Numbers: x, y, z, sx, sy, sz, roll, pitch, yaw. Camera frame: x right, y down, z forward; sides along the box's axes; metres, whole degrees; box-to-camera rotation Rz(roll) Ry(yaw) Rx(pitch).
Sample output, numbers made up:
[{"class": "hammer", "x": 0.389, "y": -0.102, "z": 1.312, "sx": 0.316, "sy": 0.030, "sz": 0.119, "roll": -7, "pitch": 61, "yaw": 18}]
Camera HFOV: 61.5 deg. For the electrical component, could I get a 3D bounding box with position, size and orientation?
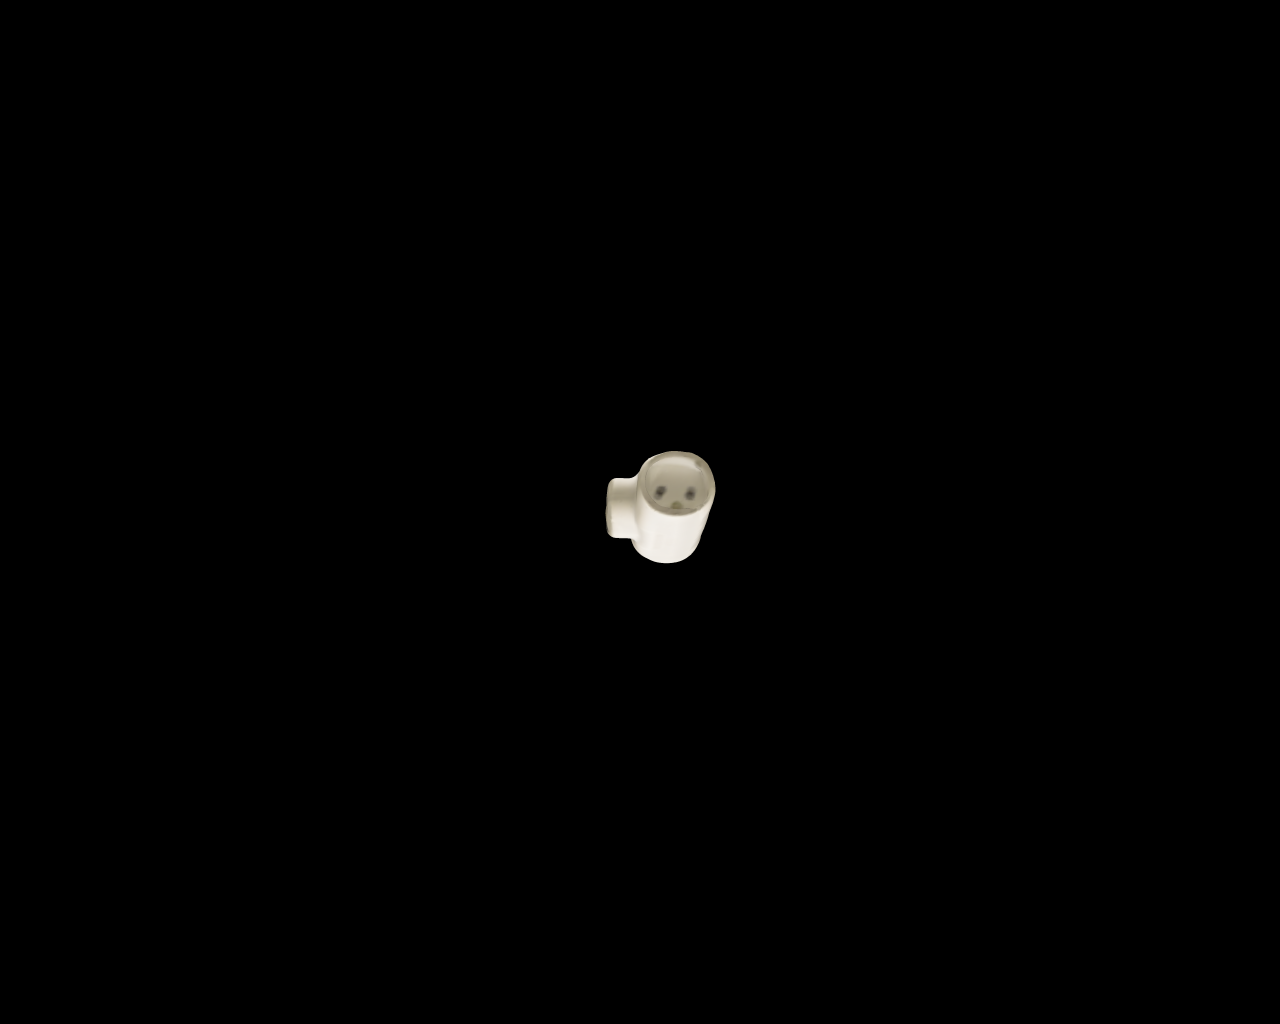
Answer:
[{"class": "electrical component", "x": 0.001, "y": -0.003, "z": 0.650, "sx": 0.079, "sy": 0.043, "sz": 0.077, "roll": 1, "pitch": -23, "yaw": -3}]
